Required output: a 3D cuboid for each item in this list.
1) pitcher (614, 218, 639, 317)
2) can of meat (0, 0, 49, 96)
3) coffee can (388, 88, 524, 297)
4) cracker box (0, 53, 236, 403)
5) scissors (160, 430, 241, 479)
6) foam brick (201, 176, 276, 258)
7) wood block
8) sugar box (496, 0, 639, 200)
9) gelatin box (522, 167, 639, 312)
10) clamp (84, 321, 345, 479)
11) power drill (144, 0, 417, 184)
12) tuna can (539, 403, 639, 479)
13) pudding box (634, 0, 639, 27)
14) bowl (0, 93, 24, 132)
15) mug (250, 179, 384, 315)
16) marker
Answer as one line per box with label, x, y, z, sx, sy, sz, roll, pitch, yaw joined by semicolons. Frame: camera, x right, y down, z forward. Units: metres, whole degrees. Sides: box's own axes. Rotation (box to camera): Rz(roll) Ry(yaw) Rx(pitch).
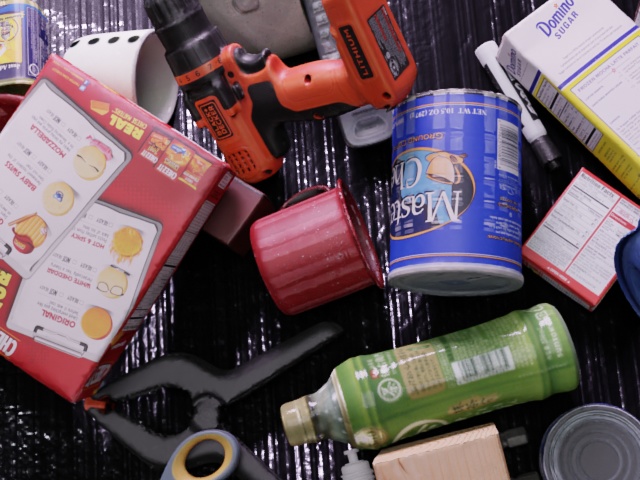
pitcher;0.342;-0.013;0.761;0.242;0.149;0.145;-38;63;-16
can of meat;-0.290;-0.160;0.942;0.102;0.057;0.084;-8;74;7
coffee can;0.105;-0.034;0.827;0.103;0.102;0.140;0;77;9
cracker box;-0.190;-0.009;0.829;0.164;0.072;0.214;33;90;6
scissors;-0.140;0.199;0.822;0.202;0.016;0.096;-5;82;4
foam brick;-0.085;-0.029;0.882;0.078;0.053;0.051;31;84;15
wood block;0.108;0.245;0.757;0.091;0.090;0.206;-15;84;6
sugar box;0.234;-0.119;0.849;0.093;0.048;0.176;-37;72;-15
gelatin box;0.210;0.000;0.840;0.073;0.030;0.089;37;82;15
clamp;-0.081;0.131;0.854;0.210;0.036;0.164;11;78;8
power drill;-0.033;-0.145;0.828;0.188;0.057;0.184;-15;115;35
tuna can;0.209;0.166;0.801;0.086;0.033;0.086;-2;78;9
pudding box;0.297;-0.156;0.830;0.039;0.090;0.113;-40;74;-1
bowl;-0.273;-0.041;0.913;0.162;0.055;0.162;-2;77;9
mug;-0.006;0.001;0.851;0.081;0.093;0.117;-22;46;8
marker;0.164;-0.110;0.877;0.020;0.020;0.121;-27;75;2
